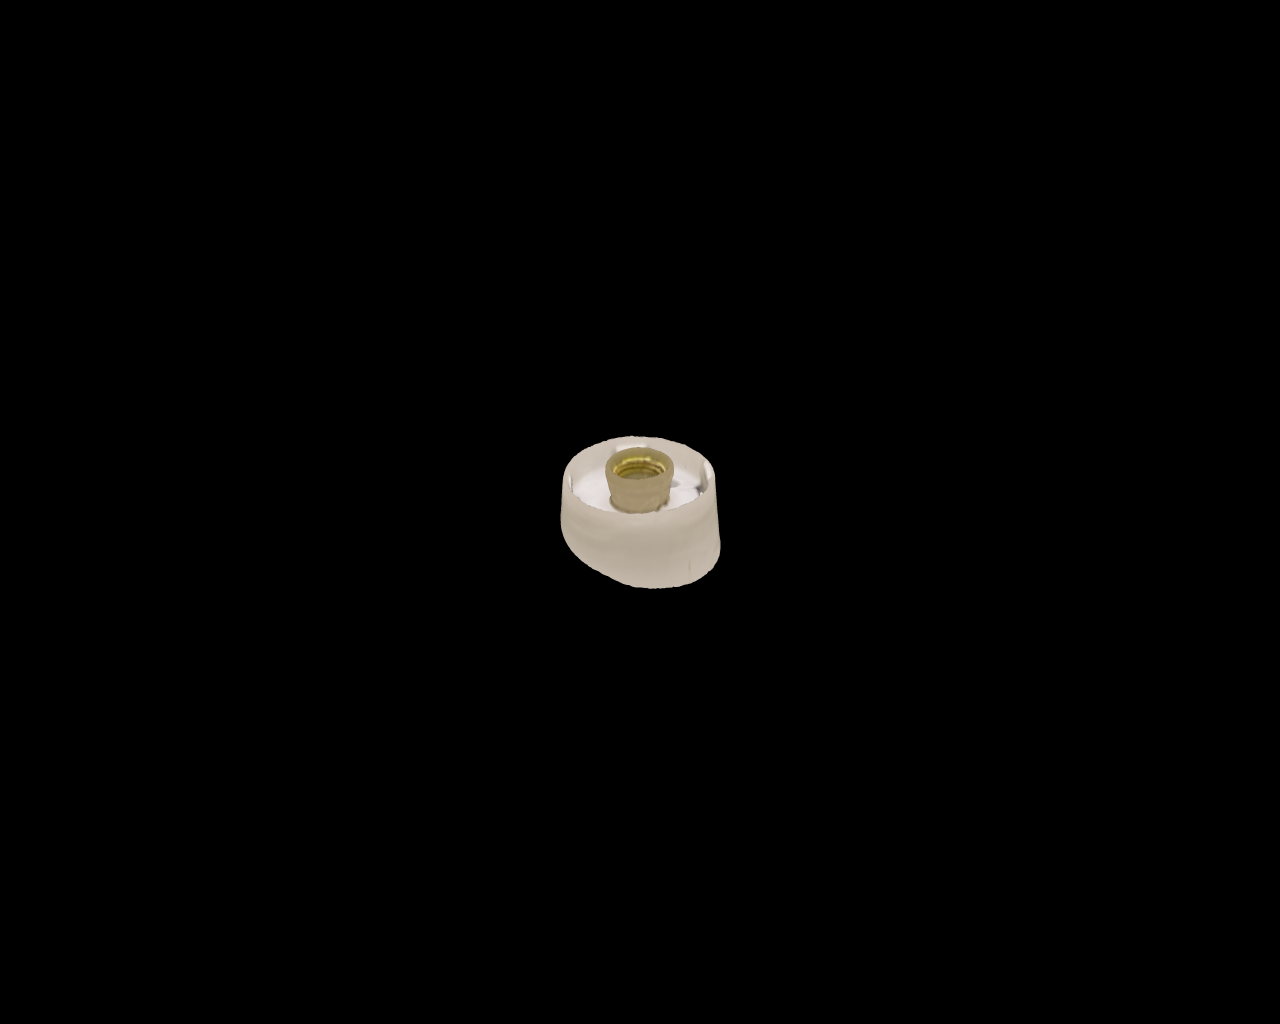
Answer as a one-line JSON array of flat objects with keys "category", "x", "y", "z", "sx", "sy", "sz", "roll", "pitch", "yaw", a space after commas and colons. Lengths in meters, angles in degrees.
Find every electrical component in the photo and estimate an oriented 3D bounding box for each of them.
[{"category": "electrical component", "x": 0.001, "y": -0.003, "z": 0.650, "sx": 0.099, "sy": 0.064, "sz": 0.099, "roll": 0, "pitch": 33, "yaw": 0}]
